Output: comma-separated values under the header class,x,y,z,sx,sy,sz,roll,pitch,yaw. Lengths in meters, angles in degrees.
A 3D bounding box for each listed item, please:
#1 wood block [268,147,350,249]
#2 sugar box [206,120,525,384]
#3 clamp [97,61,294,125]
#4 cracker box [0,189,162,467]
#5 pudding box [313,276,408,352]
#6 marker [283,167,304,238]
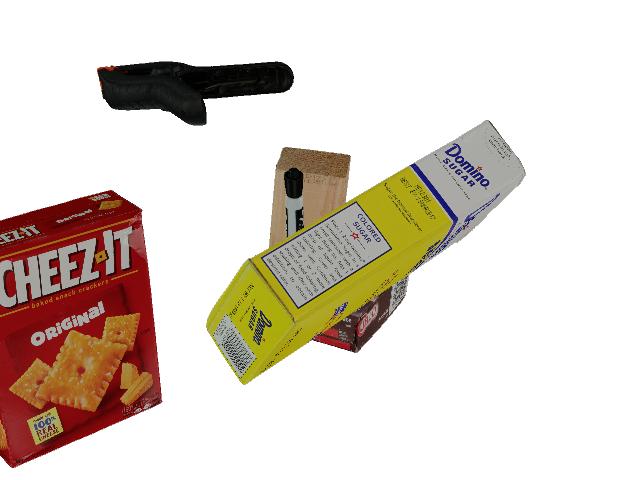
class,x,y,z,sx,sy,sz,roll,pitch,yaw
wood block,-0.018,-0.006,1.379,0.090,0.206,0.090,7,24,2
sugar box,0.026,0.005,0.580,0.176,0.048,0.093,-29,-12,-30
clamp,-0.109,-0.127,0.869,0.172,0.039,0.120,18,26,42
cracker box,-0.237,0.080,0.985,0.163,0.214,0.072,-19,30,-34
pudding box,0.011,0.041,0.847,0.090,0.039,0.113,14,25,21
marker,-0.025,-0.019,1.046,0.020,0.121,0.020,0,38,0
